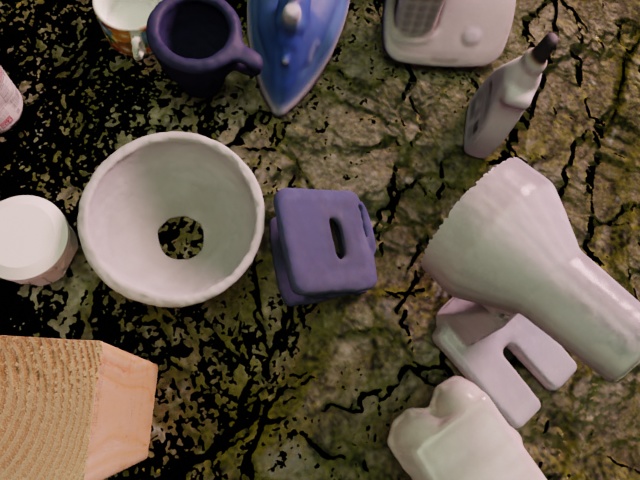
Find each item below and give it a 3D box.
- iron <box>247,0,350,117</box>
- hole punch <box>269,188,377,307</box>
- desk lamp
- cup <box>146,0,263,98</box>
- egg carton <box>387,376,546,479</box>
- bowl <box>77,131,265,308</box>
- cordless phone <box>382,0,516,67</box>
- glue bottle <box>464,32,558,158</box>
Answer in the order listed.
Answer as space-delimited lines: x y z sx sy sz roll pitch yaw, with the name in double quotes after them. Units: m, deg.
-0.020 -0.275 0.604 0.118 0.141 0.258 9 73 -4 "iron"
0.005 0.002 0.553 0.101 0.091 0.108 -10 75 -10 "hole punch"
0.175 0.053 0.495 0.118 0.213 0.203 -39 82 -15 "desk lamp"
-0.113 -0.185 0.590 0.117 0.095 0.092 24 72 0 "cup"
0.136 0.207 0.521 0.107 0.069 0.150 -33 80 -15 "egg carton"
-0.136 -0.014 0.548 0.167 0.074 0.167 2 74 -7 "bowl"
0.147 -0.267 0.599 0.147 0.185 0.094 -1 74 -7 "cordless phone"
0.192 -0.150 0.578 0.037 0.173 0.078 13 73 -3 "glue bottle"
